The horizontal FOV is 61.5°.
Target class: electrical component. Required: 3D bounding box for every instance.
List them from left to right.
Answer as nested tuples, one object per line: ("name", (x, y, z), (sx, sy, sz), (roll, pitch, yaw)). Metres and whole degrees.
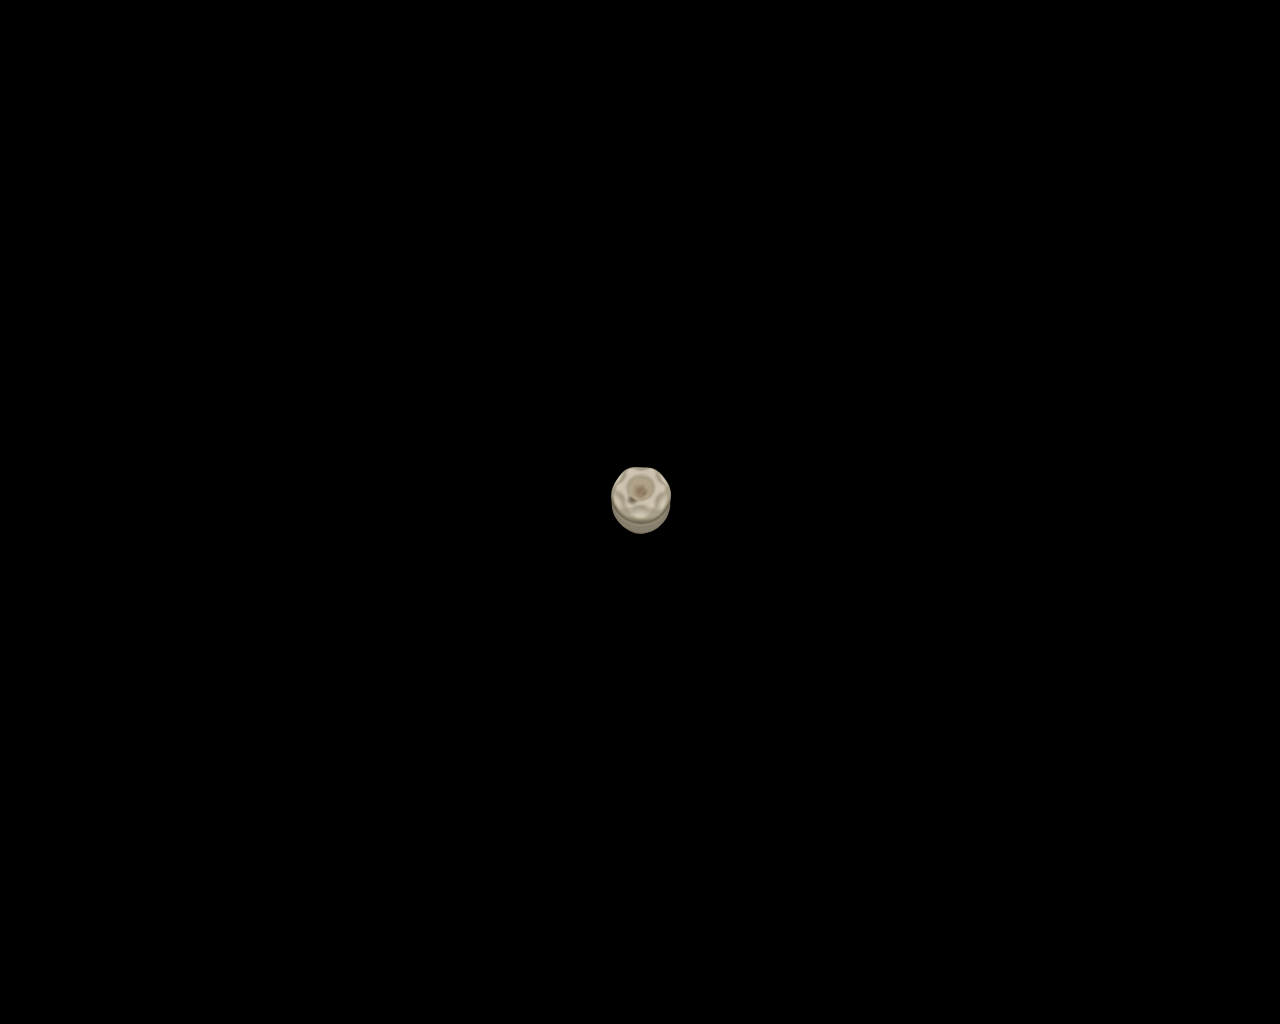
("electrical component", (0.001, -0.003, 0.650), (0.035, 0.035, 0.061), (0, -23, 0))
